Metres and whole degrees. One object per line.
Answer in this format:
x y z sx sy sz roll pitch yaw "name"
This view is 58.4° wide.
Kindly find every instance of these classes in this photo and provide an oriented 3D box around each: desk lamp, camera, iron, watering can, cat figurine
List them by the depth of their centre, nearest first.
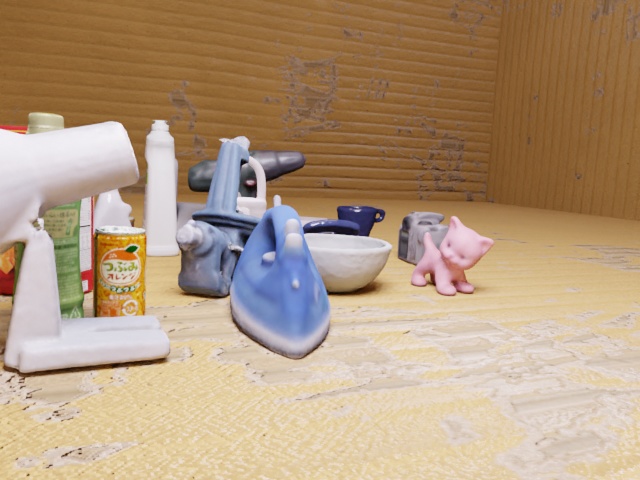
-0.241 0.000 0.506 0.204 0.213 0.117 -1 8 -25 "desk lamp"
-0.040 0.026 0.656 0.119 0.141 0.258 1 8 -11 "iron"
0.201 0.021 0.878 0.067 0.118 0.127 -2 9 -31 "cat figurine"
-0.148 -0.053 1.013 0.101 0.194 0.172 -4 10 -39 "watering can"
0.236 -0.003 1.135 0.137 0.101 0.143 1 8 -15 "camera"

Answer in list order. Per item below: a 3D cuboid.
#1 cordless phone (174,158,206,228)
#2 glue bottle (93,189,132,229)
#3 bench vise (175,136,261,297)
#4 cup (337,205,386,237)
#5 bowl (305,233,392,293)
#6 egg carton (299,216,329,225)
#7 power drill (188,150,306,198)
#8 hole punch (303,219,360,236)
-0.295 -0.086 1.237 0.148 0.185 0.094 1 8 -15 "cordless phone"
-0.301 -0.024 0.819 0.078 0.173 0.037 -4 10 -42 "glue bottle"
-0.127 -0.038 0.810 0.121 0.220 0.207 3 8 -2 "bench vise"
0.093 -0.028 1.294 0.118 0.095 0.091 -1 8 -25 "cup"
0.023 0.037 0.852 0.167 0.075 0.167 3 8 0 "bowl"
-0.037 -0.013 1.226 0.150 0.069 0.107 4 8 7 "egg carton"
-0.145 -0.077 1.137 0.230 0.208 0.075 2 8 -9 "power drill"
0.010 0.004 1.036 0.109 0.091 0.101 1 8 -16 "hole punch"
